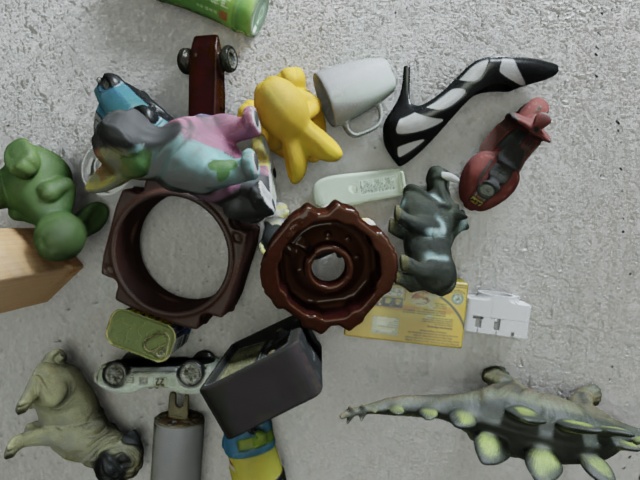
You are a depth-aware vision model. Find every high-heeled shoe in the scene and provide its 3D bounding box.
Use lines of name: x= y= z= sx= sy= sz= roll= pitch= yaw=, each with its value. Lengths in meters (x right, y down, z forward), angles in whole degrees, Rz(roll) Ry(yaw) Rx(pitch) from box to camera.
high-heeled shoe: x=0.215 y=-0.182 z=0.770 sx=0.249 sy=0.086 sz=0.145 roll=-2 pitch=103 yaw=4

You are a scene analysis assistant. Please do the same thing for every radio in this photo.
radio: x=-0.068 y=0.170 z=0.727 sx=0.131 sy=0.229 sz=0.073 roll=-26 pitch=94 yaw=2

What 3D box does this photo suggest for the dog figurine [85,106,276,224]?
dog figurine: x=-0.174 y=-0.091 z=0.674 sx=0.219 sy=0.191 sz=0.108 roll=-4 pitch=62 yaw=5

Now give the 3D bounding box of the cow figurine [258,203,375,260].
cow figurine: x=-0.001 y=-0.004 z=0.774 sx=0.167 sy=0.098 sz=0.068 roll=3 pitch=118 yaw=6

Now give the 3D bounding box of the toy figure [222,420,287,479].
toy figure: x=-0.100 y=0.321 z=0.809 sx=0.089 sy=0.082 sz=0.180 roll=-6 pitch=89 yaw=7

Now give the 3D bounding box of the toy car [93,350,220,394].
toy car: x=-0.241 y=0.203 z=0.819 sx=0.202 sy=0.073 sz=0.056 roll=-2 pitch=92 yaw=5

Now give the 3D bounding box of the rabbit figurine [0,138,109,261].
rabbit figurine: x=-0.396 y=-0.034 z=0.785 sx=0.121 sy=0.159 sz=0.170 roll=-35 pitch=70 yaw=7

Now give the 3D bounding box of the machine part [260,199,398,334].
machine part: x=0.010 y=0.034 z=0.715 sx=0.179 sy=0.056 sz=0.179 roll=-1 pitch=104 yaw=-5

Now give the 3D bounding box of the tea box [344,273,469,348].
tea box: x=0.123 y=0.097 z=0.787 sx=0.170 sy=0.068 sz=0.098 roll=7 pitch=93 yaw=3

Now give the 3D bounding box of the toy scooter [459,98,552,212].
toy scooter: x=0.261 y=-0.119 z=0.735 sx=0.075 sy=0.135 sz=0.184 roll=34 pitch=96 yaw=1

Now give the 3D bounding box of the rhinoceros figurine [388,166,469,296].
rhinoceros figurine: x=0.153 y=-0.017 z=0.747 sx=0.112 sy=0.073 sz=0.190 roll=4 pitch=64 yaw=3

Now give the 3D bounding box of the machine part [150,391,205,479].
machine part: x=-0.219 y=0.353 z=0.822 sx=0.079 sy=0.079 sz=0.243 roll=4 pitch=91 yaw=5

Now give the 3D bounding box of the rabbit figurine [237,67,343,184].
rabbit figurine: x=-0.049 y=-0.160 z=0.742 sx=0.122 sy=0.173 sz=0.162 roll=-28 pitch=86 yaw=1

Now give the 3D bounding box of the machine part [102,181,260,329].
machine part: x=-0.205 y=0.015 z=0.794 sx=0.201 sy=0.087 sz=0.201 roll=20 pitch=99 yaw=5

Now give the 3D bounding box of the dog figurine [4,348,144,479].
dog figurine: x=-0.355 y=0.271 z=0.831 sx=0.190 sy=0.121 sz=0.172 roll=14 pitch=97 yaw=-10

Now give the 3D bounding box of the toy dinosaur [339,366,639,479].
toy dinosaur: x=0.262 y=0.240 z=0.717 sx=0.472 sy=0.198 sz=0.105 roll=3 pitch=89 yaw=3

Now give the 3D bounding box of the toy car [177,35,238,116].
toy car: x=-0.168 y=-0.202 z=0.809 sx=0.089 sy=0.053 sz=0.202 roll=2 pitch=93 yaw=22

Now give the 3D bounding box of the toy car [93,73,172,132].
toy car: x=-0.266 y=-0.154 z=0.759 sx=0.162 sy=0.109 sz=0.103 roll=40 pitch=96 yaw=17

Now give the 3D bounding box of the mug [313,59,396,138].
mug: x=0.058 y=-0.210 z=0.777 sx=0.107 sy=0.081 sz=0.109 roll=-25 pitch=85 yaw=-4
